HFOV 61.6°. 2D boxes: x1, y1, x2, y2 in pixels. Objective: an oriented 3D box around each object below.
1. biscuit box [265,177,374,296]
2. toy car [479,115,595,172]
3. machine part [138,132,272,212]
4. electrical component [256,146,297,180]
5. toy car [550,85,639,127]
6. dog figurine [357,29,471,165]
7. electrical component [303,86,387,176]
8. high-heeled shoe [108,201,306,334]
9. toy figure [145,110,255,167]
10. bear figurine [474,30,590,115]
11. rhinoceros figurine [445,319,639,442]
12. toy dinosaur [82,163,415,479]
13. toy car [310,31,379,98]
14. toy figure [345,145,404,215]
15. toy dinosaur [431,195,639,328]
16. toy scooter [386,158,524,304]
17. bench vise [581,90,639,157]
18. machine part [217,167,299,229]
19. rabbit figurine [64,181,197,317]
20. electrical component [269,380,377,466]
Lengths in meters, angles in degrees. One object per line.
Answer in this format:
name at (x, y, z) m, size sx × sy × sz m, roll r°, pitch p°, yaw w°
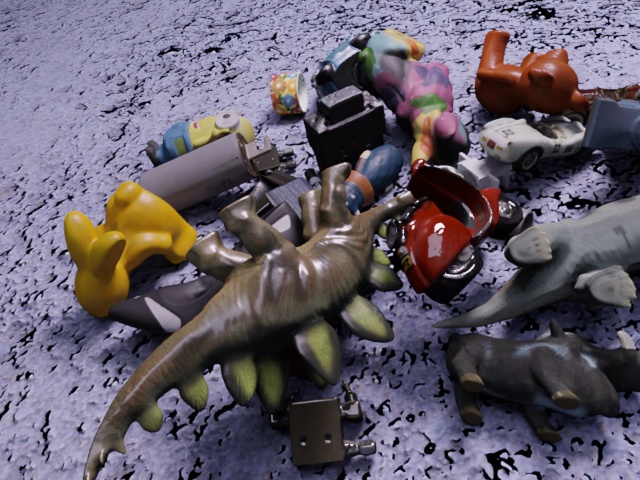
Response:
biscuit box at (-0.001, -0.002, 0.718) m, size 0.063 × 0.059 × 0.203 m, roll -26°, pitch 46°, yaw -13°
toy car at (0.311, -0.140, 0.752) m, size 0.202 × 0.056 × 0.074 m, roll -10°, pitch 40°, yaw -27°
machine part at (-0.184, -0.098, 0.821) m, size 0.243 × 0.079 × 0.079 m, roll -20°, pitch 44°, yaw 10°
electrical component at (-0.087, -0.126, 0.886) m, size 0.094 × 0.021 × 0.063 m, roll -12°, pitch 45°, yaw 1°
toy car at (0.458, -0.211, 0.822) m, size 0.202 × 0.053 × 0.089 m, roll 1°, pitch 43°, yaw 16°
dog figurine at (0.143, -0.205, 0.818) m, size 0.108 × 0.191 × 0.219 m, roll -45°, pitch 29°, yaw 34°
electrical component at (0.040, -0.162, 0.814) m, size 0.115 × 0.134 × 0.058 m, roll -29°, pitch 46°, yaw -12°
high-heeled shoe at (-0.139, 0.031, 0.654) m, size 0.249 × 0.145 × 0.086 m, roll -4°, pitch 12°, yaw -6°
toy figure at (-0.199, -0.164, 0.912) m, size 0.180 × 0.089 × 0.082 m, roll -18°, pitch 56°, yaw 7°
bear figurine at (0.316, -0.249, 0.800) m, size 0.132 × 0.120 × 0.196 m, roll -67°, pitch 15°, yaw 0°
rhinoceros figurine at (0.221, 0.132, 0.531) m, size 0.190 × 0.073 × 0.112 m, roll 0°, pitch 35°, yaw 16°
toy dinosaur at (-0.038, 0.055, 0.533) m, size 0.471 × 0.105 × 0.198 m, roll -29°, pitch 79°, yaw -32°
toy car at (0.051, -0.302, 0.983) m, size 0.162 × 0.109 × 0.103 m, roll -38°, pitch 26°, yaw -8°
toy figure at (0.065, -0.081, 0.780) m, size 0.064 × 0.057 × 0.154 m, roll 38°, pitch 58°, yaw 14°
toy dinosaur at (0.317, 0.011, 0.582) m, size 0.405 × 0.192 × 0.131 m, roll -20°, pitch 72°, yaw 14°
toy scooter at (0.131, -0.023, 0.584) m, size 0.135 × 0.075 × 0.184 m, roll 43°, pitch 55°, yaw 10°
bench vise at (0.461, -0.139, 0.670) m, size 0.241 × 0.128 × 0.223 m, roll 12°, pitch 10°, yaw 16°
machine part at (-0.086, -0.060, 0.812) m, size 0.139 × 0.039 × 0.084 m, roll -38°, pitch 55°, yaw -25°
rabbit figurine at (-0.263, 0.019, 0.714) m, size 0.122 × 0.162 × 0.173 m, roll 24°, pitch 73°, yaw 12°
electrical component at (0.001, 0.186, 0.547) m, size 0.102 × 0.045 × 0.078 m, roll -14°, pitch 73°, yaw 4°
